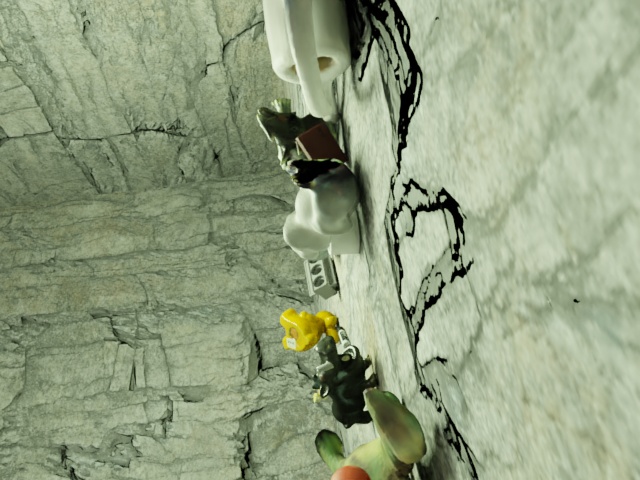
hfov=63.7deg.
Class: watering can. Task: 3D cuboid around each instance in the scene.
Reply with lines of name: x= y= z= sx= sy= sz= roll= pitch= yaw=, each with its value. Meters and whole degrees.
watering can: x=-0.012 y=-0.272 z=0.694 sx=0.349 sy=0.104 sz=0.224 roll=-37 pitch=-60 yaw=-83

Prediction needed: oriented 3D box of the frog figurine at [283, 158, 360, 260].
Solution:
frog figurine: x=0.002 y=-0.040 z=0.788 sx=0.139 sy=0.123 sz=0.156 roll=36 pitch=139 yaw=52

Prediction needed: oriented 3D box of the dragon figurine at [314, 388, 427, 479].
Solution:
dragon figurine: x=0.086 y=0.339 z=0.588 sx=0.244 sy=0.122 sz=0.406 roll=-144 pitch=43 yaw=-73
